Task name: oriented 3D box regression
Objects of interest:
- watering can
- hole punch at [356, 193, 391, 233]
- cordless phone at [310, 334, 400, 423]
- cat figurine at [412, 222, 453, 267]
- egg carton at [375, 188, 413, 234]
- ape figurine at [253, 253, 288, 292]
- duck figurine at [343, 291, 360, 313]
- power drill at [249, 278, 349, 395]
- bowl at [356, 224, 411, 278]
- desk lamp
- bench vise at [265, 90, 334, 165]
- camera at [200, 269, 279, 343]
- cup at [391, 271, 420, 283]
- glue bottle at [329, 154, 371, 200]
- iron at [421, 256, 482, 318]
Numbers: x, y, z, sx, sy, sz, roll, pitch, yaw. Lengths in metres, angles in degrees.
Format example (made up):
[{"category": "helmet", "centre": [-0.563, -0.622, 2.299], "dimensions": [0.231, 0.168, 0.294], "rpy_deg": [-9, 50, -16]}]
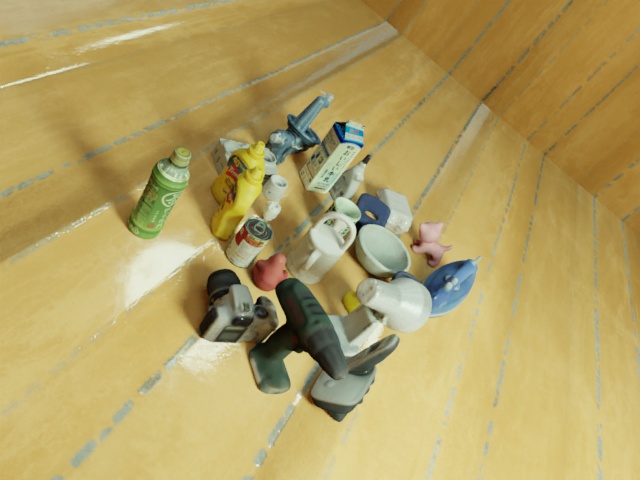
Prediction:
[{"category": "watering can", "centre": [0.010, 0.003, 1.332], "dimensions": [0.101, 0.193, 0.173], "rpy_deg": [26, 38, -19]}, {"category": "hole punch", "centre": [0.137, -0.061, 1.603], "dimensions": [0.109, 0.091, 0.101], "rpy_deg": [30, 37, -13]}, {"category": "cordless phone", "centre": [0.075, 0.259, 1.126], "dimensions": [0.094, 0.184, 0.148], "rpy_deg": [40, 36, 0]}, {"category": "cat figurine", "centre": [0.334, -0.001, 1.693], "dimensions": [0.128, 0.117, 0.067], "rpy_deg": [38, 36, -2]}, {"category": "egg carton", "centre": [0.219, -0.088, 1.724], "dimensions": [0.107, 0.069, 0.150], "rpy_deg": [17, 41, -28]}, {"category": "ape figurine", "centre": [-0.102, 0.064, 1.253], "dimensions": [0.078, 0.092, 0.076], "rpy_deg": [37, 36, -4]}, {"category": "duck figurine", "centre": [0.117, 0.148, 1.367], "dimensions": [0.104, 0.086, 0.078], "rpy_deg": [43, 36, 4]}, {"category": "power drill", "centre": [-0.045, 0.197, 1.063], "dimensions": [0.076, 0.208, 0.229], "rpy_deg": [5, 49, -39]}, {"category": "bowl", "centre": [0.154, 0.042, 1.523], "dimensions": [0.168, 0.074, 0.167], "rpy_deg": [24, 39, -21]}, {"category": "desk lamp", "centre": [0.108, 0.161, 1.235], "dimensions": [0.204, 0.213, 0.117], "rpy_deg": [8, 46, -37]}, {"category": "bench vise", "centre": [-0.048, -0.307, 1.587], "dimensions": [0.121, 0.219, 0.207], "rpy_deg": [37, 36, -4]}, {"category": "camera", "centre": [-0.161, 0.123, 1.129], "dimensions": [0.144, 0.100, 0.136], "rpy_deg": [9, 46, -36]}, {"category": "cup", "centre": [0.211, 0.146, 1.445], "dimensions": [0.118, 0.094, 0.092], "rpy_deg": [34, 36, -9]}, {"category": "glue bottle", "centre": [0.092, -0.177, 1.615], "dimensions": [0.037, 0.173, 0.078], "rpy_deg": [5, 48, -39]}, {"category": "iron", "centre": [0.357, 0.121, 1.564], "dimensions": [0.118, 0.141, 0.259], "rpy_deg": [48, 36, 11]}]
